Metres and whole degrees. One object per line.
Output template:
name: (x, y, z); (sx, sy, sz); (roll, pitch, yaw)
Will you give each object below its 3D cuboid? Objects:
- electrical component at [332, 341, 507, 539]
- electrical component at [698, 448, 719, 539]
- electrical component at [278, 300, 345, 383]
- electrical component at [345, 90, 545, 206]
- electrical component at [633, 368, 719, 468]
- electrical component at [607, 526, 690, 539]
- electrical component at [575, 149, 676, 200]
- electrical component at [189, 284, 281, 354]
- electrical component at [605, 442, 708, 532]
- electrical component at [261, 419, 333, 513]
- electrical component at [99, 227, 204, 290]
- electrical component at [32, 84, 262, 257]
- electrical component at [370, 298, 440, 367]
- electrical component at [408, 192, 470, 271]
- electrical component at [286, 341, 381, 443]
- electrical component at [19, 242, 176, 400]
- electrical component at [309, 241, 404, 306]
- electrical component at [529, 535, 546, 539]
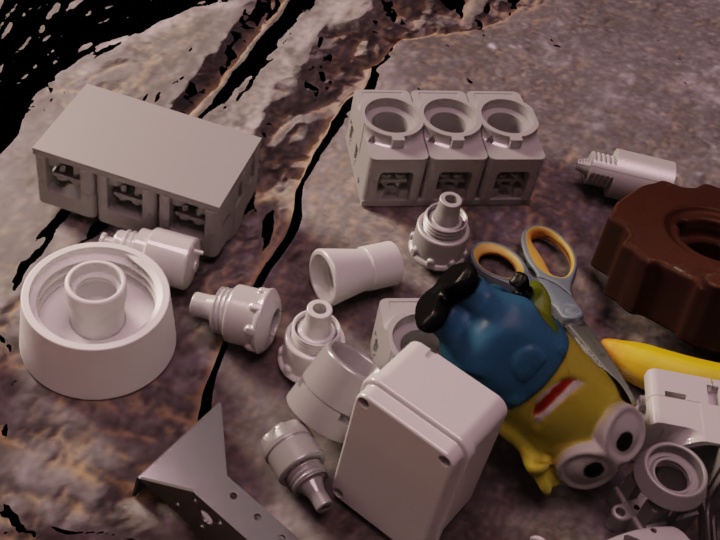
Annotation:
electrical component: (0.034, 0.111, 0.665); (0.078, 0.113, 0.057); (34, 47, 20)
electrical component: (0.256, 0.169, 0.678); (0.057, 0.078, 0.113); (10, 46, 2)
electrical component: (-0.031, 0.047, 0.748); (0.048, 0.062, 0.048); (6, 45, -6)
electrical component: (0.071, -0.107, 0.915); (0.150, 0.061, 0.089); (-1, 47, -12)
electrical component: (0.238, 0.112, 0.747); (0.089, 0.050, 0.055); (11, 46, 0)
electrical component: (0.174, 0.203, 0.654); (0.077, 0.043, 0.079); (-12, 51, -21)
electrical component: (0.228, -0.082, 0.934); (0.081, 0.043, 0.043); (14, 46, 2)
electrical component: (-0.090, 0.031, 0.766); (0.062, 0.048, 0.048); (13, 46, 10)
electrical component: (0.198, 0.145, 0.705); (0.066, 0.055, 0.048); (-10, 50, -20)
electrical component: (-0.037, 0.128, 0.690); (0.035, 0.035, 0.061); (-19, 55, -26)
electrical component: (-0.154, -0.012, 0.796); (0.078, 0.040, 0.040); (15, 46, 4)
electrical component: (-0.164, -0.076, 0.839); (0.150, 0.061, 0.089); (18, 46, 6)
electrical component: (0.040, 0.066, 0.749); (0.050, 0.055, 0.089); (0, 47, -11)
electrical component: (0.065, -0.033, 0.843); (0.048, 0.062, 0.048); (6, 46, -6)
electrical component: (-0.013, 0.080, 0.715); (0.055, 0.047, 0.055); (32, 13, -8)
electrical component: (-0.181, 0.028, 0.739); (0.108, 0.060, 0.108); (5, 46, -6)
electrical component: (0.000, 0.000, 0.815); (0.065, 0.044, 0.044); (-12, 50, -27)
electrical component: (0.096, 0.195, 0.648); (0.040, 0.040, 0.078); (23, 47, 11)
